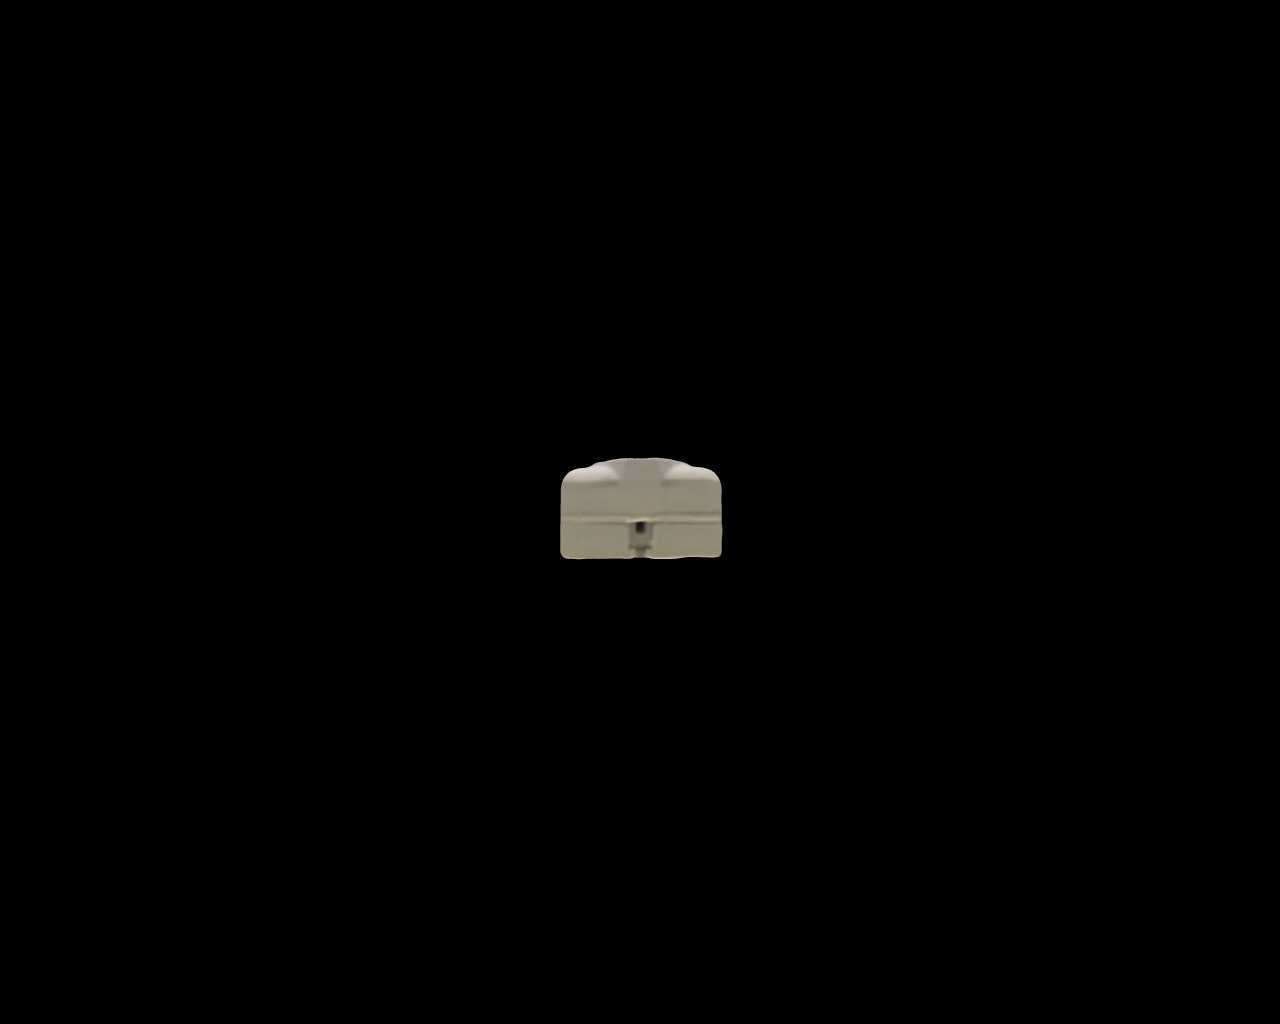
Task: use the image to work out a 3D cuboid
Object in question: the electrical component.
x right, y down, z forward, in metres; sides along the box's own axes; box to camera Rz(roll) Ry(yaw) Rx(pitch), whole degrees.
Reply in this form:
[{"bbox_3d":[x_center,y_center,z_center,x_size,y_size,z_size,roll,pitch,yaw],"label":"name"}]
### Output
[{"bbox_3d":[0.001,-0.003,0.650,0.095,0.059,0.054,0,0,0],"label":"electrical component"}]
